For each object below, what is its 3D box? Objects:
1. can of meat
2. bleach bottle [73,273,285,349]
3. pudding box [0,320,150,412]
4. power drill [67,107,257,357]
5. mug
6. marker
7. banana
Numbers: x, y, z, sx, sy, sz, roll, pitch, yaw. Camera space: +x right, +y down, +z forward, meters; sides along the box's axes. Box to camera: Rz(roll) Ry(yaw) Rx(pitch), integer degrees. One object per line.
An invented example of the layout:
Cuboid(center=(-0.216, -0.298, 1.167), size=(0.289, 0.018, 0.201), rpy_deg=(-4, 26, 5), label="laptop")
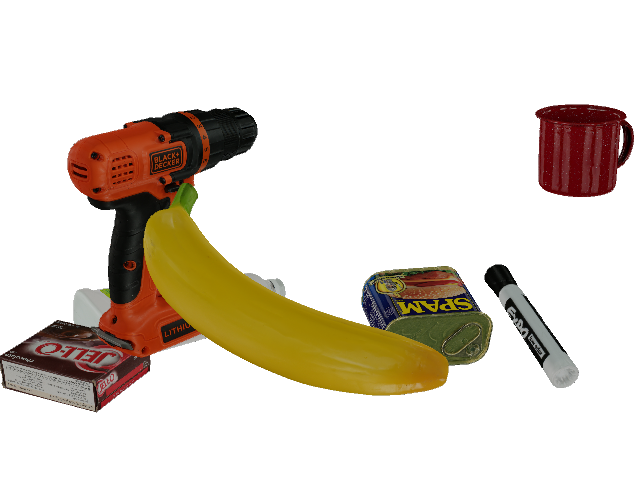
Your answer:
Cuboid(center=(0.094, 0.068, 0.979), size=(0.102, 0.057, 0.084), rpy_deg=(-3, 31, -13), label="can of meat")
Cuboid(center=(-0.158, 0.079, 1.272), size=(0.250, 0.068, 0.103), rpy_deg=(-12, 31, -34), label="bleach bottle")
Cuboid(center=(-0.233, 0.118, 1.016), size=(0.114, 0.039, 0.089), rpy_deg=(7, 22, 24), label="pudding box")
Cuboid(center=(-0.122, -0.012, 0.873), size=(0.057, 0.188, 0.184), rpy_deg=(18, 26, 39), label="power drill")
Cuboid(center=(0.285, -0.097, 1.138), size=(0.117, 0.081, 0.093), rpy_deg=(-11, 22, -26), label="mug")
Cuboid(center=(0.140, 0.054, 0.725), size=(0.020, 0.020, 0.121), rpy_deg=(0, 33, -17), label="marker")
Cuboid(center=(-0.029, 0.030, 0.543), size=(0.198, 0.037, 0.069), rpy_deg=(35, 63, 28), label="banana")
